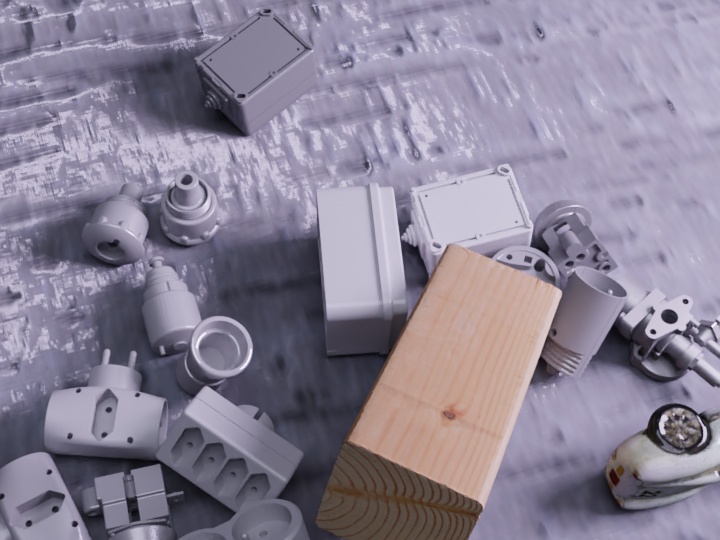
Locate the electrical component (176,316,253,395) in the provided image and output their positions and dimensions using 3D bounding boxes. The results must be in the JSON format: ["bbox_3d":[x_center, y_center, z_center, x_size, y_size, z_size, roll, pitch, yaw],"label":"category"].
[{"bbox_3d":[-0.106,0.064,0.760,0.044,0.065,0.044,10,63,-20],"label":"electrical component"}]

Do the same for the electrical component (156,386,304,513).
[{"bbox_3d":[-0.082,0.118,0.740,0.083,0.047,0.075,34,26,1],"label":"electrical component"}]

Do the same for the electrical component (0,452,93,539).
[{"bbox_3d":[-0.224,0.172,0.703,0.079,0.043,0.077,-27,66,-18],"label":"electrical component"}]

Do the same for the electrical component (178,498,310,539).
[{"bbox_3d":[-0.092,0.208,0.684,0.138,0.073,0.052,-23,28,-15],"label":"electrical component"}]

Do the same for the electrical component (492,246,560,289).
[{"bbox_3d":[0.119,0.017,0.816,0.055,0.047,0.055,2,60,-4],"label":"electrical component"}]

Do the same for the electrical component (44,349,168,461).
[{"bbox_3d":[-0.174,0.092,0.752,0.077,0.043,0.079,4,61,-2],"label":"electrical component"}]

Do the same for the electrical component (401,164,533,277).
[{"bbox_3d":[0.079,-0.032,0.836,0.096,0.061,0.061,-14,63,-4],"label":"electrical component"}]

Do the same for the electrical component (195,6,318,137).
[{"bbox_3d":[-0.090,-0.159,0.894,0.096,0.061,0.062,-40,71,-15],"label":"electrical component"}]

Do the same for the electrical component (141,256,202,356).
[{"bbox_3d":[-0.141,0.026,0.793,0.040,0.040,0.078,-15,63,-12],"label":"electrical component"}]

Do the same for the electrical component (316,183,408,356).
[{"bbox_3d":[0.000,0.000,0.799,0.057,0.078,0.113,-4,61,-4],"label":"electrical component"}]

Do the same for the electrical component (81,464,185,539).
[{"bbox_3d":[-0.148,0.166,0.712,0.066,0.048,0.055,-11,55,-10],"label":"electrical component"}]

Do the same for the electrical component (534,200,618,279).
[{"bbox_3d":[0.165,-0.021,0.837,0.048,0.066,0.055,-35,46,13],"label":"electrical component"}]

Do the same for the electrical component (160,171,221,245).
[{"bbox_3d":[-0.131,-0.052,0.825,0.048,0.062,0.048,2,61,-4],"label":"electrical component"}]

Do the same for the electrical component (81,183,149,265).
[{"bbox_3d":[-0.183,-0.038,0.825,0.048,0.048,0.062,10,53,1],"label":"electrical component"}]

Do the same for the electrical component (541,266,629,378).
[{"bbox_3d":[0.160,0.043,0.793,0.043,0.081,0.043,21,23,-9],"label":"electrical component"}]
